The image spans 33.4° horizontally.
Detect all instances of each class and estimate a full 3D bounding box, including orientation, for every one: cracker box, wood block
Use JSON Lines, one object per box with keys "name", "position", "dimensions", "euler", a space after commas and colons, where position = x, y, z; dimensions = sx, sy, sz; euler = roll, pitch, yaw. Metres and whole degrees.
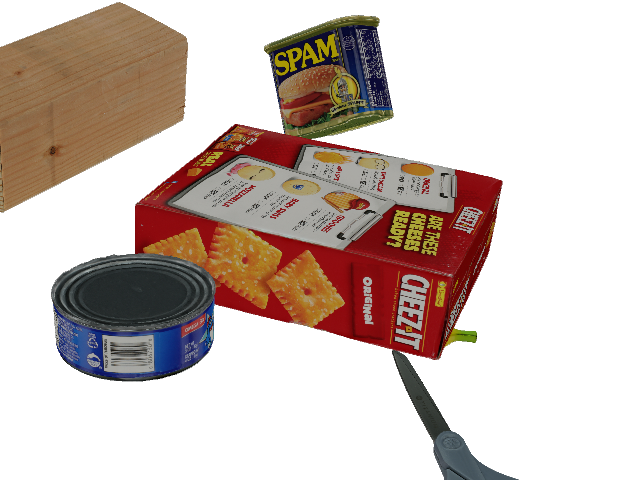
{"name": "cracker box", "position": [0.003, -0.006, 0.741], "dimensions": [0.214, 0.072, 0.164], "euler": [14, 29, 15]}
{"name": "wood block", "position": [-0.216, -0.119, 0.906], "dimensions": [0.090, 0.091, 0.205], "euler": [31, 43, 25]}

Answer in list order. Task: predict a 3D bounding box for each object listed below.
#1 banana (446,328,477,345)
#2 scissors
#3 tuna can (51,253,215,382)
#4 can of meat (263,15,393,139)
{"name": "banana", "position": [0.079, 0.077, 1.155], "dimensions": [0.069, 0.037, 0.198], "euler": [4, 18, -38]}
{"name": "scissors", "position": [0.097, 0.130, 0.632], "dimensions": [0.096, 0.016, 0.201], "euler": [3, 33, -3]}
{"name": "tuna can", "position": [-0.099, 0.040, 0.569], "dimensions": [0.086, 0.034, 0.086], "euler": [2, 25, -1]}
{"name": "can of meat", "position": [0.008, -0.134, 0.898], "dimensions": [0.102, 0.084, 0.057], "euler": [-12, -1, 39]}
